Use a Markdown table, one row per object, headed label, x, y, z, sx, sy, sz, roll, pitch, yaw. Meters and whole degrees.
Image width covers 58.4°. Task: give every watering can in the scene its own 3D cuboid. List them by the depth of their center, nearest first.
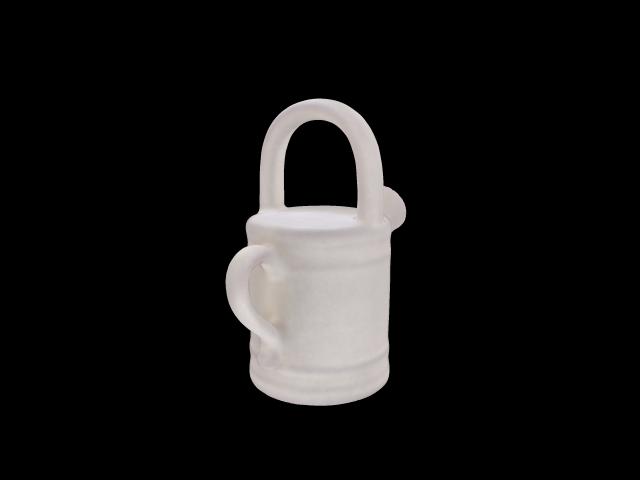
| label | x | y | z | sx | sy | sz | roll | pitch | yaw |
| --- | --- | --- | --- | --- | --- | --- | --- | --- | --- |
| watering can | 0.002 | 0.001 | 0.401 | 0.100 | 0.194 | 0.173 | 3 | 13 | 14 |
